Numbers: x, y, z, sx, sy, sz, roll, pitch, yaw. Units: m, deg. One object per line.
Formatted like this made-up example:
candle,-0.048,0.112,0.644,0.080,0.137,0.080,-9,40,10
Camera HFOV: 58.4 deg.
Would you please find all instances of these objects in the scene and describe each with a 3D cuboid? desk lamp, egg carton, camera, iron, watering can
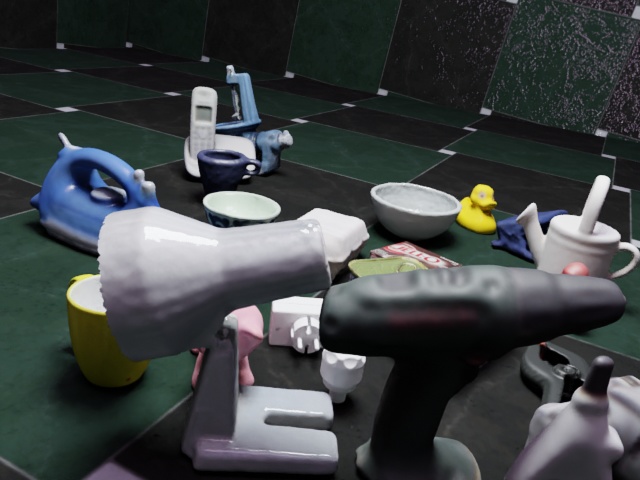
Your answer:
desk lamp,-0.075,0.078,0.482,0.203,0.213,0.118,5,23,-7
egg carton,0.008,0.003,0.879,0.107,0.069,0.150,16,24,18
camera,0.270,0.189,0.482,0.143,0.101,0.136,-2,25,-24
iron,-0.301,-0.062,0.834,0.257,0.141,0.119,19,25,25
watering can,0.387,-0.005,0.865,0.172,0.194,0.101,10,22,4

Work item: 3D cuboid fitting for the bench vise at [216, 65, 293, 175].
bench vise,-0.153,-0.268,1.277,0.207,0.220,0.121,9,22,3

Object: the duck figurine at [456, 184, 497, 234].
duck figurine,0.315,-0.069,1.137,0.078,0.086,0.104,0,24,-18

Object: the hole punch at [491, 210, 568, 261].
hole punch,0.380,-0.023,1.042,0.109,0.091,0.100,-13,30,-41

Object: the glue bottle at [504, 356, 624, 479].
glue bottle,0.187,0.161,0.426,0.078,0.173,0.037,11,23,7

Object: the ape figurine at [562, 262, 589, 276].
ape figurine,0.344,0.073,0.797,0.076,0.092,0.077,-5,26,-28

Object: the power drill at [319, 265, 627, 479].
power drill,0.108,0.112,0.469,0.229,0.208,0.075,7,22,-2

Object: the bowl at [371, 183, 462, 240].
bowl,0.169,-0.045,1.043,0.167,0.075,0.167,7,22,-3

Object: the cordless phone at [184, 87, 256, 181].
cordless phone,-0.204,-0.216,1.181,0.148,0.185,0.094,0,24,-18

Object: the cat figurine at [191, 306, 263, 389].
cat figurine,-0.094,0.087,0.579,0.067,0.118,0.127,1,23,-17

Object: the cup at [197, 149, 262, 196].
cup,-0.170,-0.113,1.063,0.118,0.095,0.091,4,23,-9
